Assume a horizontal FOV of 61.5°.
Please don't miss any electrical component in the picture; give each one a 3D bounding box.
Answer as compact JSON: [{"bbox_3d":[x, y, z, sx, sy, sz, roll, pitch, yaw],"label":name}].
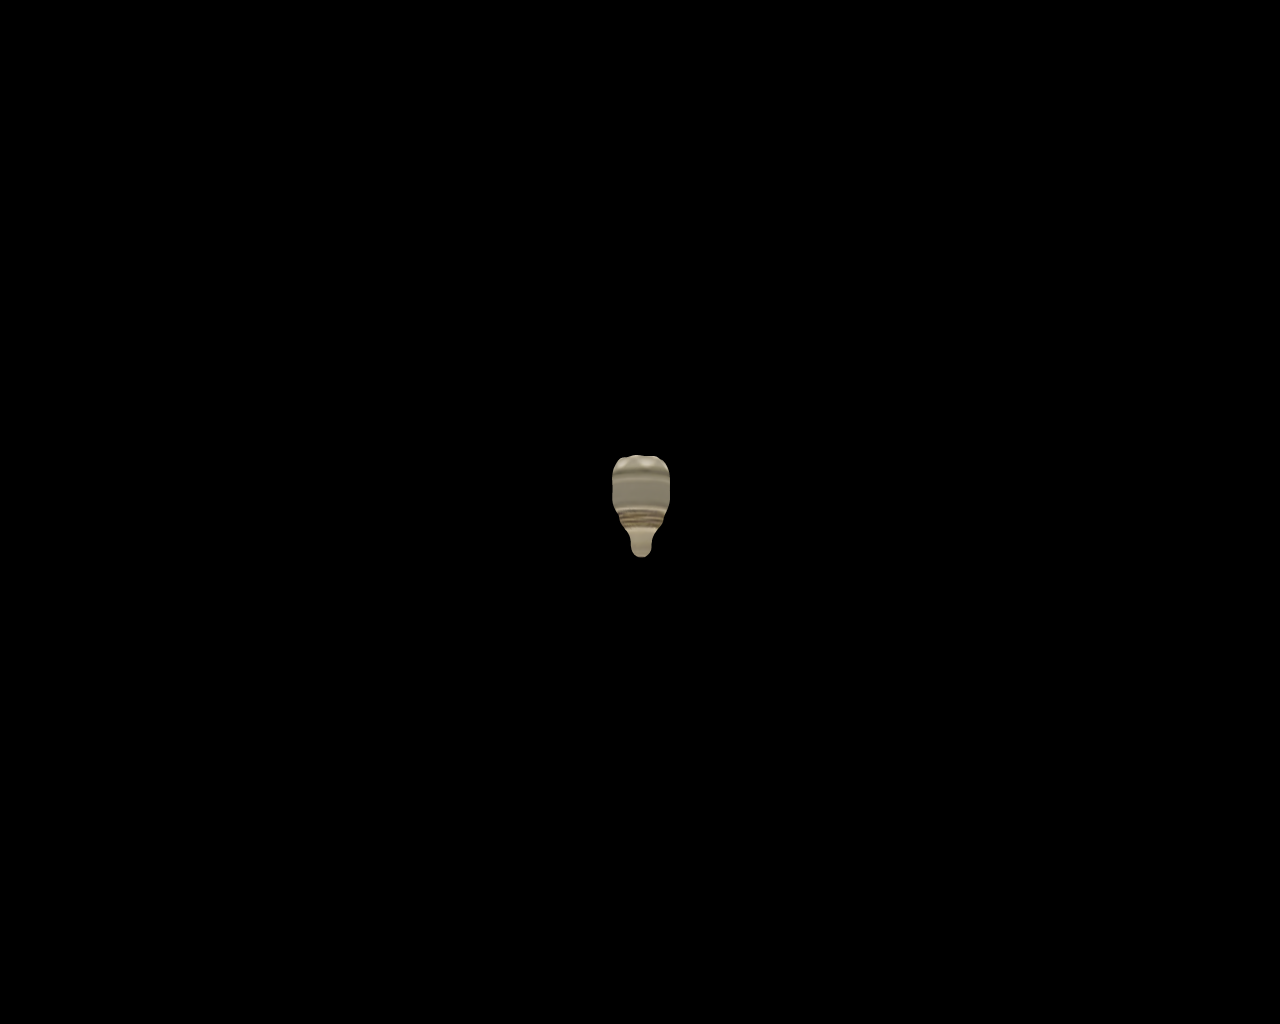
[{"bbox_3d":[0.001,-0.003,0.650,0.035,0.061,0.035,0,-7,0],"label":"electrical component"}]
